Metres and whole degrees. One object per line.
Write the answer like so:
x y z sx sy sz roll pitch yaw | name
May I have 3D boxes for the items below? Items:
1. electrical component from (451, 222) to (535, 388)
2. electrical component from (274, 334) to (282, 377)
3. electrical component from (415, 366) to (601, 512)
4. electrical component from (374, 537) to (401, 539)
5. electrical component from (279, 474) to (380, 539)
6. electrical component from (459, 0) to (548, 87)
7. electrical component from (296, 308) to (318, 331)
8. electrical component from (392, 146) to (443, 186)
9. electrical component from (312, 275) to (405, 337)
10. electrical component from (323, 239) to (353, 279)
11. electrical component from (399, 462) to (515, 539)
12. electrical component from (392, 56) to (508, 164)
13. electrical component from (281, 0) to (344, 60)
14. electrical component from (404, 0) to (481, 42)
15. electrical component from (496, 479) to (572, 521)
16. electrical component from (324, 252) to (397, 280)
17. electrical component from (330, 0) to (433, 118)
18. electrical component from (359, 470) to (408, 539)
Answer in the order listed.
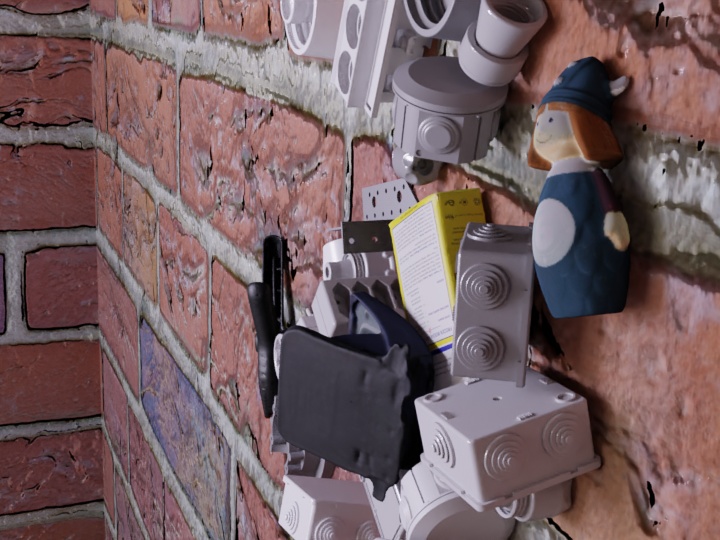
0.087 0.019 0.700 0.099 0.048 0.099 -58 -29 -72 | electrical component
-0.062 0.094 1.152 0.055 0.047 0.055 176 90 -69 | electrical component
0.091 0.103 0.689 0.100 0.100 0.048 -151 47 -65 | electrical component
0.041 0.274 0.760 0.150 0.089 0.062 47 160 -6 | electrical component
-0.022 0.229 1.005 0.100 0.100 0.048 -168 88 -68 | electrical component
0.093 -0.155 0.711 0.055 0.045 0.045 114 146 -51 | electrical component
-0.044 0.071 1.103 0.076 0.047 0.065 -119 32 -48 | electrical component
0.042 -0.089 0.871 0.061 0.035 0.035 -142 52 -66 | electrical component
0.002 0.046 0.929 0.075 0.083 0.047 112 147 -49 | electrical component
-0.013 0.018 1.019 0.079 0.043 0.077 137 126 -64 | electrical component
0.068 0.176 0.785 0.051 0.080 0.080 -113 28 -51 | electrical component
0.061 -0.114 0.756 0.080 0.080 0.051 -120 28 -49 | electrical component
-0.041 -0.253 1.020 0.108 0.060 0.108 177 90 -69 | electrical component
0.064 -0.213 0.753 0.108 0.060 0.108 177 90 -69 | electrical component
0.105 0.144 0.708 0.043 0.062 0.043 176 90 -69 | electrical component
0.000 0.000 0.955 0.048 0.062 0.048 176 90 -70 | electrical component
0.021 -0.195 0.865 0.078 0.063 0.121 -118 32 -47 | electrical component
0.046 0.184 0.868 0.061 0.061 0.096 109 150 -45 | electrical component
